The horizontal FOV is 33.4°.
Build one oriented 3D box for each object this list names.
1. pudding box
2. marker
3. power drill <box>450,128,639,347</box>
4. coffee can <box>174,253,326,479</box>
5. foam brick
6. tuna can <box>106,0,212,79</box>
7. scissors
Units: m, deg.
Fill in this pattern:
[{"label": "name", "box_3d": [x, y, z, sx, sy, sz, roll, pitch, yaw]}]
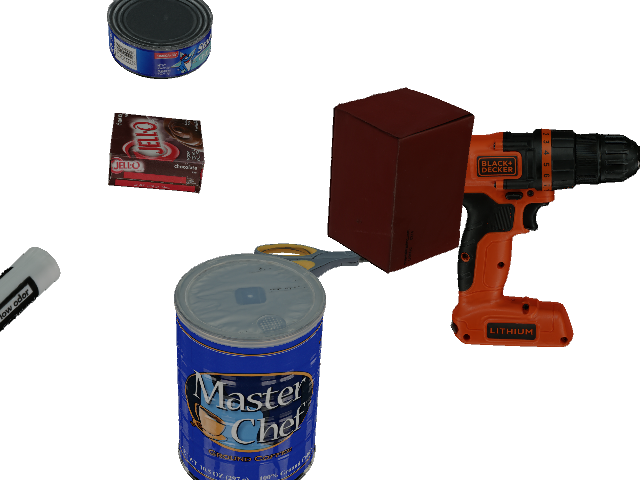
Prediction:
[{"label": "pudding box", "box_3d": [-0.164, -0.088, 1.062, 0.090, 0.039, 0.113, 5, 25, -11]}, {"label": "marker", "box_3d": [-0.156, 0.045, 0.451, 0.020, 0.020, 0.121, 0, 36, 38]}, {"label": "power drill", "box_3d": [0.182, -0.004, 0.925, 0.184, 0.188, 0.057, 0, 13, 14]}, {"label": "coffee can", "box_3d": [-0.051, 0.095, 0.755, 0.103, 0.140, 0.103, 2, 32, -2]}, {"label": "foam brick", "box_3d": [0.040, -0.032, 0.550, 0.052, 0.078, 0.051, -19, 36, -34]}, {"label": "tuna can", "box_3d": [-0.132, -0.172, 0.880, 0.086, 0.086, 0.034, 0, -43, -8]}, {"label": "scissors", "box_3d": [0.024, 0.027, 1.176, 0.202, 0.016, 0.096, 4, 23, 4]}]
